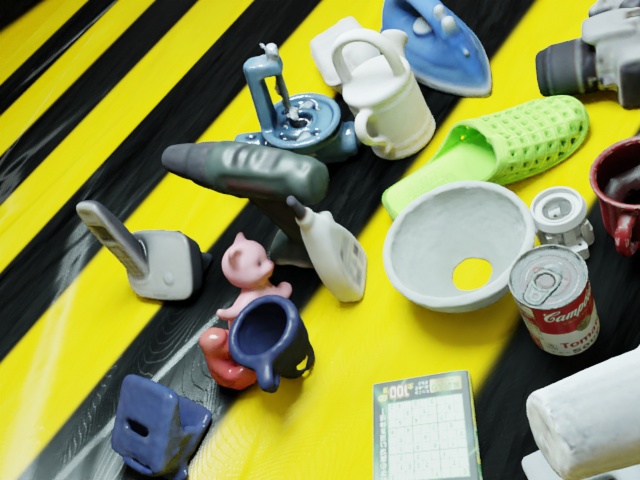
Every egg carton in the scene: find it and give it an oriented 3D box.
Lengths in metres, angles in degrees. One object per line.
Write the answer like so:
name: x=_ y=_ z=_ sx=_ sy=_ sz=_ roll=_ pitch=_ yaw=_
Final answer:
egg carton: x=0.045 y=-0.323 z=1.001 sx=0.107 sy=0.070 sz=0.150 roll=-30 pitch=44 yaw=8

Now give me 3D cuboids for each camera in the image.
camera: x=0.344 y=-0.240 z=0.716 sx=0.136 sy=0.101 sz=0.143 roll=-5 pitch=53 yaw=30

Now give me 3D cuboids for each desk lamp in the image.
desk lamp: x=0.236 y=0.135 z=0.398 sx=0.203 sy=0.214 sz=0.117 roll=-30 pitch=45 yaw=9

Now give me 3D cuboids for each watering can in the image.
watering can: x=0.083 y=-0.217 z=0.799 sx=0.100 sy=0.195 sz=0.173 roll=-16 pitch=48 yaw=22

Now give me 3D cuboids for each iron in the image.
iron: x=0.170 y=-0.325 z=0.868 sx=0.118 sy=0.142 sz=0.257 roll=-35 pitch=44 yaw=4

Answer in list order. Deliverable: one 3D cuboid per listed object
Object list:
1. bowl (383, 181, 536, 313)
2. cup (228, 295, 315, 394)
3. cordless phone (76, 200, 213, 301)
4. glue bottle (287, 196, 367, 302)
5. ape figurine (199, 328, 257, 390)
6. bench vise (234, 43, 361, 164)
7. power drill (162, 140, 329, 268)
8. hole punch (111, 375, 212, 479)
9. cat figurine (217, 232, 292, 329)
bowl: x=0.160 y=0.019 z=0.643 sx=0.167 sy=0.075 sz=0.167 roll=-17 pitch=48 yaw=21
cup: x=-0.045 y=0.134 z=0.667 sx=0.091 sy=0.095 sz=0.117 roll=-23 pitch=46 yaw=15
cordless phone: x=-0.263 y=0.009 z=0.845 sx=0.147 sy=0.186 sz=0.094 roll=-2 pitch=55 yaw=32
glue bottle: x=0.006 y=0.002 z=0.685 sx=0.037 sy=0.174 sz=0.078 roll=-10 pitch=51 yaw=27
ape figurine: x=-0.114 y=0.140 z=0.709 sx=0.076 sy=0.092 sz=0.077 roll=-21 pitch=47 yaw=18
bench vise: x=-0.068 y=-0.169 z=0.839 sx=0.207 sy=0.220 sz=0.121 roll=-30 pitch=45 yaw=9
power drill: x=-0.073 y=-0.050 z=0.754 sx=0.228 sy=0.209 sz=0.076 roll=3 pitch=57 yaw=35
hole punch: x=-0.203 y=0.228 z=0.696 sx=0.108 sy=0.091 sz=0.101 roll=7 pitch=60 yaw=37
cat figurine: x=-0.098 y=0.057 z=0.748 sx=0.067 sy=0.118 sz=0.128 roll=0 pitch=56 yaw=33
